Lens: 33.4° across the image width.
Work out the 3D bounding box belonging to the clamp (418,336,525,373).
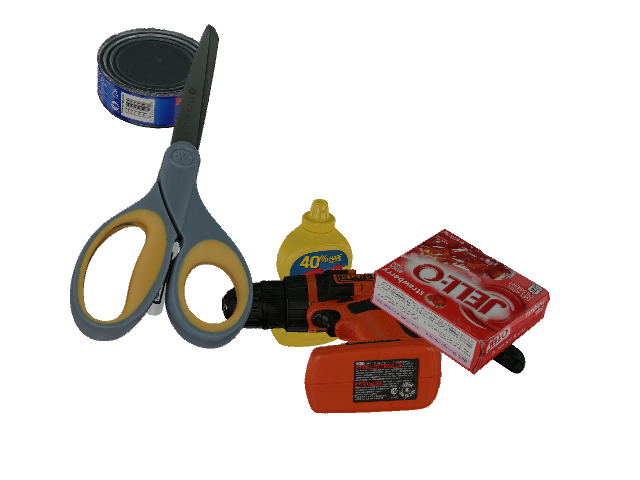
[{"bbox_3d":[0.137,0.082,1.097,0.120,0.171,0.039,2,-43,-12],"label":"clamp"}]

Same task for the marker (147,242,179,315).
[{"bbox_3d":[-0.147,0.020,1.014,0.020,0.121,0.020,14,33,-10],"label":"marker"}]

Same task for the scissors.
[{"bbox_3d":[-0.058,-0.026,0.552,0.096,0.201,0.016,26,-33,0],"label":"scissors"}]

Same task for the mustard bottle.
[{"bbox_3d":[-0.008,0.038,1.339,0.096,0.192,0.058,-5,27,-21],"label":"mustard bottle"}]

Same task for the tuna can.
[{"bbox_3d":[-0.125,-0.122,0.803,0.086,0.034,0.086,6,43,-6],"label":"tuna can"}]

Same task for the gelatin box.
[{"bbox_3d":[0.088,0.036,0.681,0.089,0.030,0.073,34,45,31],"label":"gelatin box"}]

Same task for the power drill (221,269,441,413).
[{"bbox_3d":[0.014,0.075,0.881,0.184,0.057,0.188,-4,20,-7],"label":"power drill"}]
